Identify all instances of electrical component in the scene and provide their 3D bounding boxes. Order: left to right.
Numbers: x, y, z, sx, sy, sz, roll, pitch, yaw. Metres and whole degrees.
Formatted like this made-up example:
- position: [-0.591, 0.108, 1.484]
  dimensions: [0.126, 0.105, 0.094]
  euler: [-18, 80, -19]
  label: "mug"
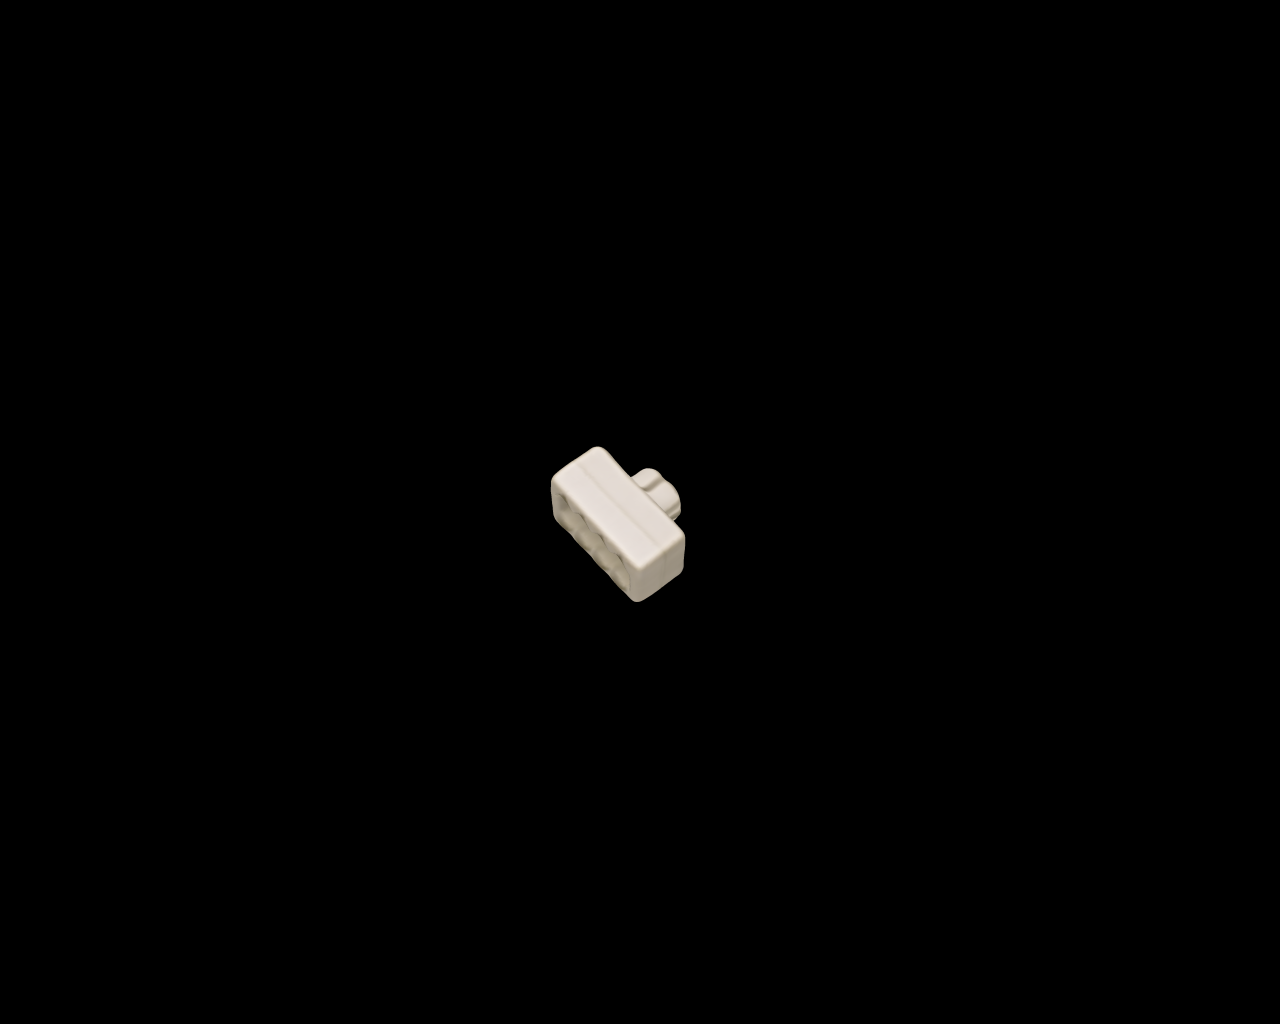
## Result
- position: [0.001, -0.003, 0.650]
  dimensions: [0.076, 0.083, 0.047]
  euler: [-36, -24, -18]
  label: "electrical component"
